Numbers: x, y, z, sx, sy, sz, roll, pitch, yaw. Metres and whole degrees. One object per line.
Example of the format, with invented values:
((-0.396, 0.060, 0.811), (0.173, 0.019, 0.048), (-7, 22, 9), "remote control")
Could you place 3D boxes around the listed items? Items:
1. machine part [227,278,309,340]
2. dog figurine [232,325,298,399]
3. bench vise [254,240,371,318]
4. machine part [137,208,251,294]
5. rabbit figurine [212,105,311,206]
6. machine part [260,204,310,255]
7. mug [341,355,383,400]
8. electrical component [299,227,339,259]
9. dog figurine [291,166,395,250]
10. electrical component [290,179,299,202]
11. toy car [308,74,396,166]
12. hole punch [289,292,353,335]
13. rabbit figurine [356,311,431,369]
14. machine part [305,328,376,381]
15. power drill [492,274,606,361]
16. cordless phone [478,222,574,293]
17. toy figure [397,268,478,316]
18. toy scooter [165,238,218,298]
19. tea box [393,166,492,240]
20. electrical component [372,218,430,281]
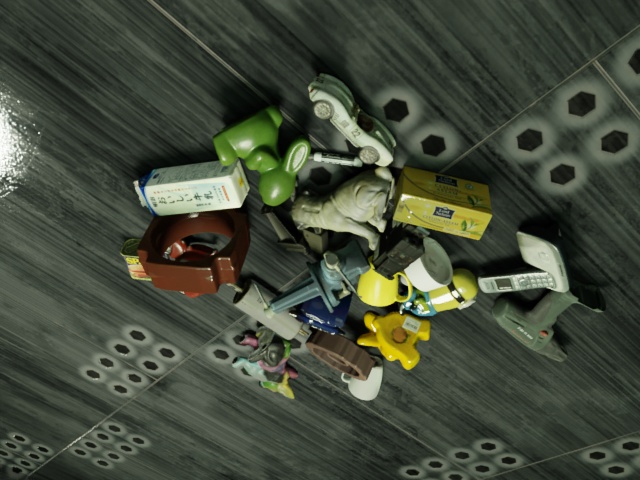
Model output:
((-0.123, 0.168, 1.303), (0.243, 0.079, 0.079), (38, 127, -20), "machine part")
((-0.114, 0.330, 1.428), (0.192, 0.108, 0.219), (-27, 125, 26), "dog figurine")
((-0.011, 0.096, 1.112), (0.241, 0.223, 0.129), (-26, 83, 0), "bench vise")
((-0.255, 0.012, 1.110), (0.202, 0.201, 0.087), (3, 134, 8), "machine part")
((-0.093, -0.152, 0.996), (0.159, 0.121, 0.170), (-25, 109, 4), "rabbit figurine")
((-0.078, -0.023, 1.135), (0.084, 0.039, 0.138), (15, 146, 50), "machine part")
((0.117, 0.352, 1.421), (0.110, 0.081, 0.107), (20, 120, 2), "mug")
((-0.003, -0.005, 1.154), (0.078, 0.045, 0.102), (20, 136, 33), "electrical component")
((0.038, -0.083, 1.038), (0.191, 0.121, 0.172), (17, 113, 12), "dog figurine")
((-0.075, -0.116, 1.082), (0.063, 0.021, 0.093), (1, 132, 10), "electrical component")
((0.057, -0.209, 0.940), (0.056, 0.073, 0.201), (-31, 119, 36), "toy car")
((0.012, 0.143, 1.235), (0.142, 0.116, 0.092), (25, 123, -11), "hole punch")
((0.172, 0.243, 1.283), (0.162, 0.122, 0.173), (14, 159, 11), "rabbit figurine")
((0.050, 0.281, 1.333), (0.179, 0.056, 0.179), (26, 159, 11), "machine part")
((0.517, 0.168, 1.181), (0.232, 0.086, 0.207), (29, 137, -11), "power drill")
((0.405, 0.046, 1.090), (0.184, 0.089, 0.146), (-13, 127, 26), "cordless phone")
((0.257, 0.118, 1.181), (0.180, 0.082, 0.089), (-13, 131, 26), "toy figure")
((-0.284, 0.061, 1.242), (0.135, 0.075, 0.183), (0, 127, 18), "toy scooter")
((0.228, -0.071, 1.011), (0.170, 0.098, 0.068), (11, 132, -1), "tea box")
((0.164, -0.001, 1.073), (0.058, 0.115, 0.134), (29, 132, -17), "electrical component")
